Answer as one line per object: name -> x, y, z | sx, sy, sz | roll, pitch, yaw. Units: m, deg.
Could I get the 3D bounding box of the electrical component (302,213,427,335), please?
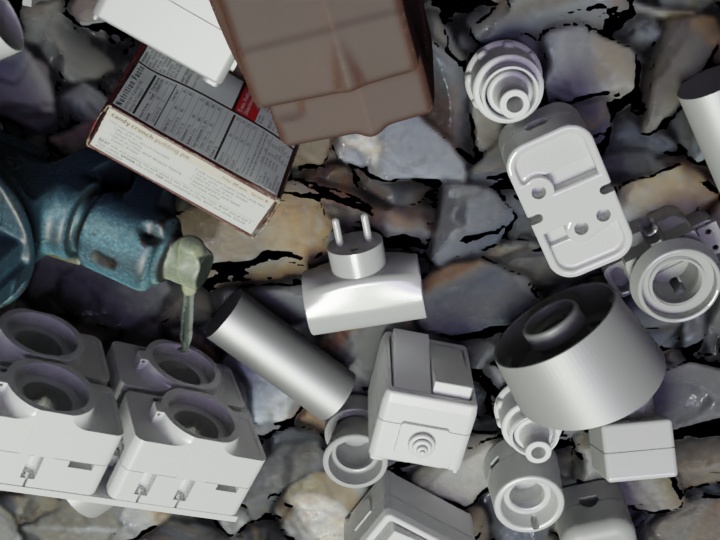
electrical component -> 0.000, 0.000, 0.704 | 0.077, 0.044, 0.079 | -9, 115, 4

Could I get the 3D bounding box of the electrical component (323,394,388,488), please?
electrical component -> -0.003, 0.119, 0.757 | 0.045, 0.055, 0.045 | 0, 116, 0

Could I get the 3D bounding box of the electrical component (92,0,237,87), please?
electrical component -> -0.094, -0.155, 0.620 | 0.096, 0.061, 0.061 | 28, 113, -13

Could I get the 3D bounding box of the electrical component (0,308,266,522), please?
electrical component -> -0.162, 0.090, 0.684 | 0.186, 0.105, 0.060 | 16, 114, -30

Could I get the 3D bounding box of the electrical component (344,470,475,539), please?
electrical component -> 0.042, 0.206, 0.795 | 0.096, 0.061, 0.061 | 30, 112, -14

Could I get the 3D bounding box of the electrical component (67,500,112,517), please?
electrical component -> -0.183, 0.141, 0.770 | 0.047, 0.055, 0.055 | -31, 112, 10

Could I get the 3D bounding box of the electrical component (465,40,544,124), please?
electrical component -> 0.089, -0.108, 0.641 | 0.048, 0.062, 0.048 | 0, 116, 0

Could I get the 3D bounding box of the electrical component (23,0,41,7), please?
electrical component -> -0.193, -0.196, 0.611 | 0.064, 0.042, 0.081 | 12, 115, -4

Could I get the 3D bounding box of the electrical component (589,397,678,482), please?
electrical component -> 0.186, 0.103, 0.747 | 0.047, 0.066, 0.076 | -6, 87, 3

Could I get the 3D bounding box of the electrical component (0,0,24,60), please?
electrical component -> -0.252, -0.151, 0.632 | 0.077, 0.044, 0.079 | -20, 114, 10

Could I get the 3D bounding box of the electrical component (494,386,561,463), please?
electrical component -> 0.120, 0.109, 0.747 | 0.048, 0.062, 0.048 | 0, 116, 0

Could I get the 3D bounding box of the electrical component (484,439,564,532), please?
electrical component -> 0.119, 0.155, 0.778 | 0.055, 0.047, 0.055 | 0, 116, 0

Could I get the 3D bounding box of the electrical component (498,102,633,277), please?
electrical component -> 0.126, -0.052, 0.670 | 0.054, 0.059, 0.095 | -24, 114, 11

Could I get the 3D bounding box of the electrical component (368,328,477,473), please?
electrical component -> 0.041, 0.087, 0.718 | 0.062, 0.096, 0.061 | 11, 115, -5

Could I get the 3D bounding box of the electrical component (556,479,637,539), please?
electrical component -> 0.179, 0.213, 0.799 | 0.054, 0.059, 0.095 | -13, 115, 7

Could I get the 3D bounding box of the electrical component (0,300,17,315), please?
electrical component -> -0.257, 0.019, 0.710 | 0.047, 0.055, 0.055 | 20, 115, -5

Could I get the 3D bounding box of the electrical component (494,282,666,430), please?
electrical component -> 0.140, 0.055, 0.702 | 0.099, 0.099, 0.064 | -30, 106, 14

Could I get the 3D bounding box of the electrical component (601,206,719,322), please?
electrical component -> 0.200, -0.002, 0.696 | 0.078, 0.057, 0.058 | -27, 113, 13
